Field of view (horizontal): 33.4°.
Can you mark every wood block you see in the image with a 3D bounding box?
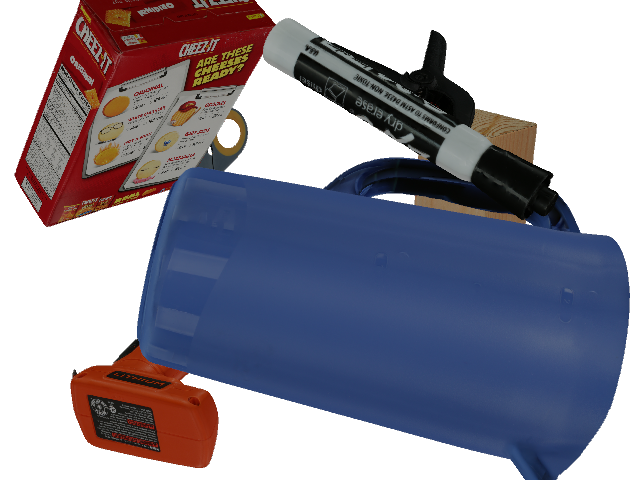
[{"bbox_3d":[0.158,-0.026,1.127,0.090,0.206,0.090,20,27,38],"label":"wood block"}]

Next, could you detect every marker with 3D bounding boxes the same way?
[{"bbox_3d":[0.031,-0.044,0.381,0.121,0.020,0.020,34,13,20],"label":"marker"}]

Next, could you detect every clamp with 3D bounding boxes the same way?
[{"bbox_3d":[0.070,-0.128,0.911,0.120,0.039,0.171,-9,40,-8],"label":"clamp"}]

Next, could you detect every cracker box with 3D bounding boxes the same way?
[{"bbox_3d":[-0.155,-0.119,0.914,0.163,0.072,0.214,-21,-24,-42],"label":"cracker box"}]

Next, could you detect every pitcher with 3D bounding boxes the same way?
[{"bbox_3d":[0.032,0.028,0.582,0.242,0.145,0.149,13,13,-3],"label":"pitcher"}]

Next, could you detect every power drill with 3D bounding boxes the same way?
[{"bbox_3d":[-0.067,0.077,0.739,0.185,0.057,0.187,5,28,24],"label":"power drill"}]

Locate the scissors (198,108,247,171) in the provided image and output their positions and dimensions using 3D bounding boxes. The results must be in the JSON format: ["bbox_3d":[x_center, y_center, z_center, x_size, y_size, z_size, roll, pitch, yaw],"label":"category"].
[{"bbox_3d":[-0.105,-0.057,1.131,0.096,0.202,0.016,-17,-4,-23],"label":"scissors"}]
